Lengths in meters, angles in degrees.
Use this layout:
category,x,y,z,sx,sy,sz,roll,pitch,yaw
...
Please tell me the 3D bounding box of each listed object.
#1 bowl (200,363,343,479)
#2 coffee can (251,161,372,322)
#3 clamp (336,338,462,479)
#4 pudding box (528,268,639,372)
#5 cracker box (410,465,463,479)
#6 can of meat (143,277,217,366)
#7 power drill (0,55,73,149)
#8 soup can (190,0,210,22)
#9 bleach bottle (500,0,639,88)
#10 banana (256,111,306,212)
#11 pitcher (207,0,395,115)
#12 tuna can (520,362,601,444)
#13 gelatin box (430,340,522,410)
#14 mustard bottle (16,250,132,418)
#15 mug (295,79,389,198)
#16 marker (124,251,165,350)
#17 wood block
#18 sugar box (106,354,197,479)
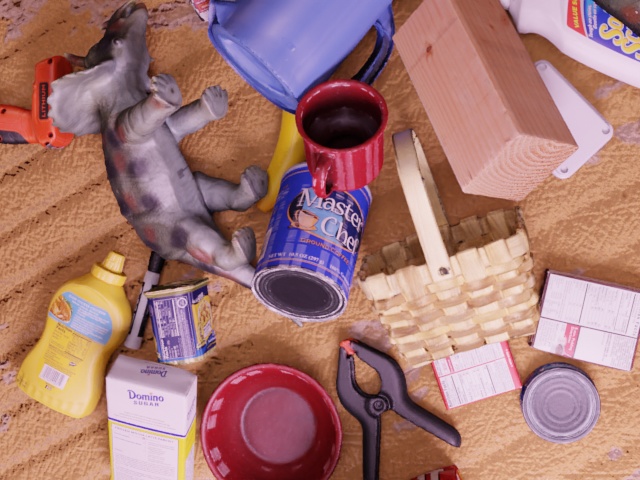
category,x,y,z,sx,sy,sz,roll,pitch,yaw
bowl,-0.051,0.215,1.205,0.162,0.055,0.162,0,92,9
coffee can,-0.007,0.001,1.134,0.103,0.103,0.140,9,56,8
clamp,0.080,0.184,1.193,0.120,0.039,0.171,-21,88,4
pudding box,0.291,0.086,1.157,0.113,0.039,0.090,13,94,6
cracker box,0.076,0.310,1.110,0.164,0.213,0.072,-22,87,8
can of meat,-0.153,0.090,1.193,0.057,0.102,0.084,-9,93,9
power drill,-0.384,-0.173,1.240,0.188,0.057,0.184,0,96,11
soup can,-0.096,-0.292,1.185,0.102,0.068,0.068,-20,89,9
bleach bottle,0.303,-0.220,1.131,0.251,0.068,0.102,19,87,9
banana,-0.038,-0.130,1.202,0.070,0.037,0.198,1,91,29
pitcher,0.013,-0.252,1.129,0.145,0.149,0.242,39,82,22
tuna can,0.262,0.178,1.167,0.086,0.033,0.086,0,92,8
gelatin box,0.170,0.140,1.182,0.089,0.030,0.073,-19,91,9
mustard bottle,-0.272,0.101,1.232,0.096,0.058,0.192,26,96,13
mug,0.020,-0.093,1.083,0.093,0.081,0.117,14,61,13
marker,-0.202,0.068,1.240,0.020,0.020,0.121,18,95,7
wood block,0.164,-0.152,1.083,0.091,0.090,0.206,-46,51,38
sugar box,-0.187,0.211,1.187,0.093,0.048,0.176,13,126,7
